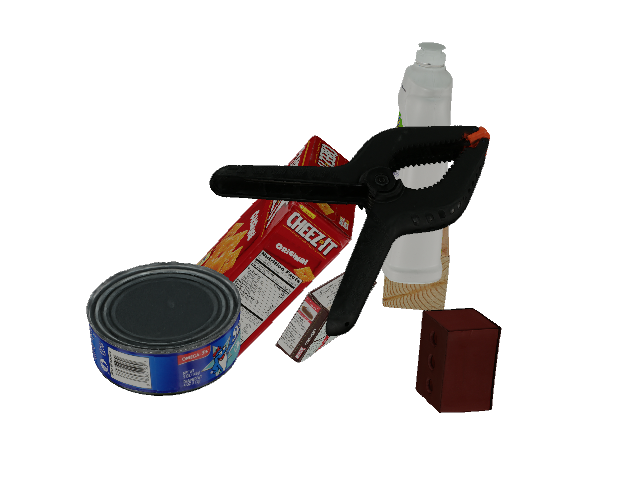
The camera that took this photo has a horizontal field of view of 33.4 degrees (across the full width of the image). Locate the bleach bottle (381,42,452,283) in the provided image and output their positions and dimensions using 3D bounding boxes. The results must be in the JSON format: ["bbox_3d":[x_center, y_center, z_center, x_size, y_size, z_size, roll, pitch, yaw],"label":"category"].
[{"bbox_3d":[0.107,-0.086,1.153,0.068,0.251,0.102,1,26,-9],"label":"bleach bottle"}]

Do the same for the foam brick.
[{"bbox_3d":[0.118,0.103,0.921,0.051,0.078,0.053,-3,17,-20],"label":"foam brick"}]

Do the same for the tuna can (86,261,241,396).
[{"bbox_3d":[-0.087,0.049,0.603,0.086,0.034,0.086,1,32,-1],"label":"tuna can"}]

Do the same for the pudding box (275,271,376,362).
[{"bbox_3d":[0.008,0.085,1.246,0.039,0.090,0.113,39,33,14],"label":"pudding box"}]

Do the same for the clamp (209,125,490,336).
[{"bbox_3d":[0.045,-0.024,0.783,0.209,0.165,0.036,-21,-33,-18],"label":"clamp"}]

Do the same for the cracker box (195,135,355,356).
[{"bbox_3d":[-0.057,0.014,1.066,0.072,0.214,0.164,37,24,-13],"label":"cracker box"}]

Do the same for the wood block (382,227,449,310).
[{"bbox_3d":[0.144,0.017,1.600,0.091,0.090,0.206,4,25,4],"label":"wood block"}]
